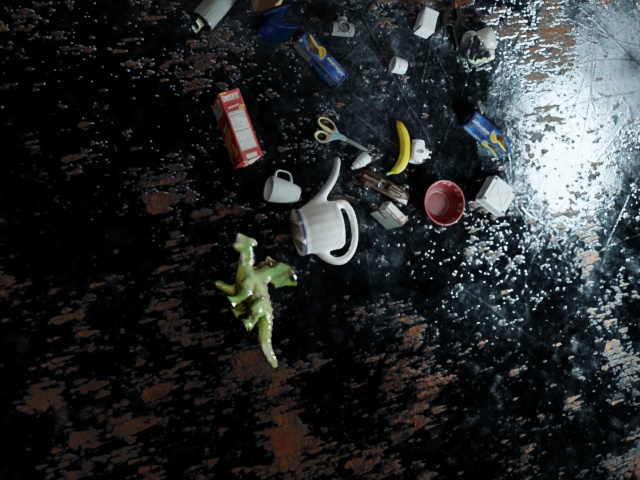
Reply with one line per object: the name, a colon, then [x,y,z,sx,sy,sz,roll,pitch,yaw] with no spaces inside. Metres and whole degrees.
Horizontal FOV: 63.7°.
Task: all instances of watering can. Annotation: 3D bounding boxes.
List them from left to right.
watering can: [0.005,-0.084,1.669,0.225,0.104,0.347,-11,91,-17]

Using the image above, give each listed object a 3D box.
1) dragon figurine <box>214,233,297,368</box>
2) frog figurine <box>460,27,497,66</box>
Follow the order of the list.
dragon figurine: [-0.171,0.166,1.610,0.245,0.121,0.408,-36,99,-23]
frog figurine: [0.585,-0.721,1.898,0.137,0.120,0.163,28,44,-5]
